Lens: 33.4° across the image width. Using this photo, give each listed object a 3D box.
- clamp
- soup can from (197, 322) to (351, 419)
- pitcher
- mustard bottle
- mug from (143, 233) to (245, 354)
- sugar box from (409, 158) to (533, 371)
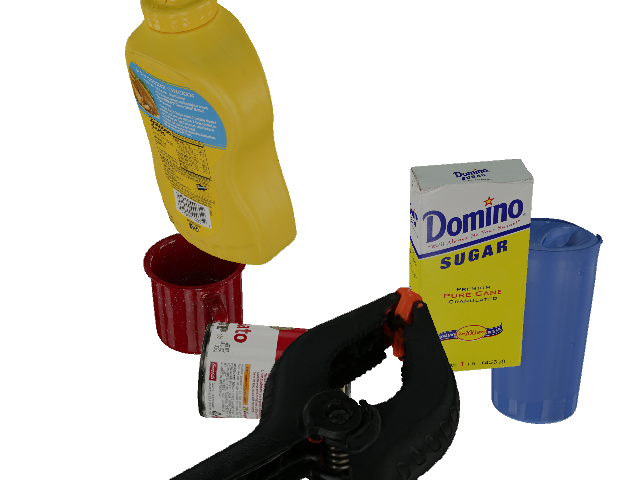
[{"bbox_3d":[0.013,0.085,0.407,0.120,0.039,0.171,27,50,20],"label":"clamp"},{"bbox_3d":[-0.029,0.093,0.737,0.102,0.068,0.068,4,0,3],"label":"soup can"},{"bbox_3d":[0.263,0.101,1.326,0.149,0.243,0.144,6,19,18],"label":"pitcher"},{"bbox_3d":[-0.068,-0.078,0.622,0.096,0.191,0.058,30,55,34],"label":"mustard bottle"},{"bbox_3d":[-0.107,0.056,0.969,0.093,0.081,0.117,-15,37,-22],"label":"mug"},{"bbox_3d":[0.121,0.024,0.874,0.093,0.176,0.048,-5,30,-5],"label":"sugar box"}]
